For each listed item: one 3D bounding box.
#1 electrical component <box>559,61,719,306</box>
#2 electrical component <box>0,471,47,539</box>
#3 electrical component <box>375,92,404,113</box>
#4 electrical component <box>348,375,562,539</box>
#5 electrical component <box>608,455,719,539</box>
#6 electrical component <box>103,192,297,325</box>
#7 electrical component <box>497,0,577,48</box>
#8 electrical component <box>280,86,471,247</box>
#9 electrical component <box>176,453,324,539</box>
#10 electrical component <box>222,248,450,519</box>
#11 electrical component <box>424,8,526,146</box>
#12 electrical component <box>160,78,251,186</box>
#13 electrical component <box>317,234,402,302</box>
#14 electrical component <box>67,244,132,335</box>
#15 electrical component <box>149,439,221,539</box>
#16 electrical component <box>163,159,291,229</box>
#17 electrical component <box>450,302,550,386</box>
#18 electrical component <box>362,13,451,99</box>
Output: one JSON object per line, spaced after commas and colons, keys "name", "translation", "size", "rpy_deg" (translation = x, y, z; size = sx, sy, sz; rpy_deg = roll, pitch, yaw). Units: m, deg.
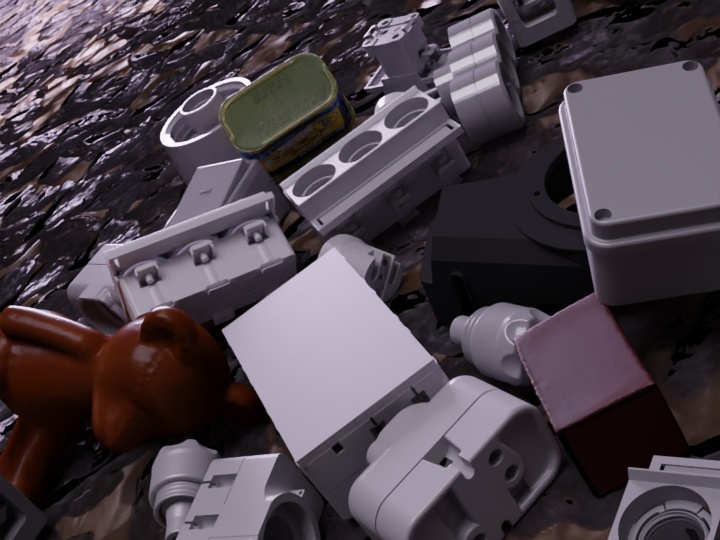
{"name": "electrical component", "translation": [0.146, -0.046, 0.540], "size": [0.078, 0.057, 0.113], "rpy_deg": [-10, 47, 10]}
{"name": "electrical component", "translation": [-0.278, 0.202, 0.680], "size": [0.089, 0.061, 0.150], "rpy_deg": [-5, 43, 38]}
{"name": "electrical component", "translation": [0.031, -0.109, 0.835], "size": [0.040, 0.040, 0.046], "rpy_deg": [-20, 41, 21]}
{"name": "electrical component", "translation": [0.044, 0.102, 0.534], "size": [0.095, 0.053, 0.059], "rpy_deg": [-45, 34, -16]}
{"name": "electrical component", "translation": [0.130, 0.117, 0.429], "size": [0.042, 0.063, 0.081], "rpy_deg": [-1, 46, 40]}
{"name": "electrical component", "translation": [-0.110, 0.001, 0.762], "size": [0.121, 0.078, 0.063], "rpy_deg": [-22, 59, -15]}
{"name": "electrical component", "translation": [0.140, -0.225, 0.874], "size": [0.050, 0.055, 0.089], "rpy_deg": [-23, 34, 17]}
{"name": "electrical component", "translation": [0.014, -0.067, 0.773], "size": [0.121, 0.063, 0.078], "rpy_deg": [-37, 32, -4]}
{"name": "electrical component", "translation": [-0.059, 0.147, 0.570], "size": [0.056, 0.050, 0.089], "rpy_deg": [-11, 39, 32]}
{"name": "electrical component", "translation": [-0.010, 0.063, 0.625], "size": [0.089, 0.061, 0.150], "rpy_deg": [-36, 32, -4]}
{"name": "electrical component", "translation": [0.080, -0.143, 0.823], "size": [0.074, 0.052, 0.138], "rpy_deg": [-21, 34, 19]}
{"name": "electrical component", "translation": [-0.132, -0.132, 0.987], "size": [0.108, 0.060, 0.108], "rpy_deg": [-23, 34, 17]}
{"name": "electrical component", "translation": [0.000, 0.000, 0.721], "size": [0.046, 0.040, 0.040], "rpy_deg": [20, 60, 45]}
{"name": "electrical component", "translation": [-0.180, 0.019, 0.839], "size": [0.095, 0.053, 0.059], "rpy_deg": [2, 47, 43]}
{"name": "electrical component", "translation": [-0.103, 0.134, 0.631], "size": [0.043, 0.043, 0.062], "rpy_deg": [-24, 35, 15]}
{"name": "electrical component", "translation": [-0.110, -0.037, 0.844], "size": [0.062, 0.061, 0.096], "rpy_deg": [-7, 41, 36]}
{"name": "electrical component", "translation": [0.077, 0.039, 0.598], "size": [0.062, 0.043, 0.043], "rpy_deg": [13, 55, 50]}
{"name": "electrical component", "translation": [0.038, -0.176, 0.893], "size": [0.081, 0.063, 0.042], "rpy_deg": [-1, 46, 40]}
